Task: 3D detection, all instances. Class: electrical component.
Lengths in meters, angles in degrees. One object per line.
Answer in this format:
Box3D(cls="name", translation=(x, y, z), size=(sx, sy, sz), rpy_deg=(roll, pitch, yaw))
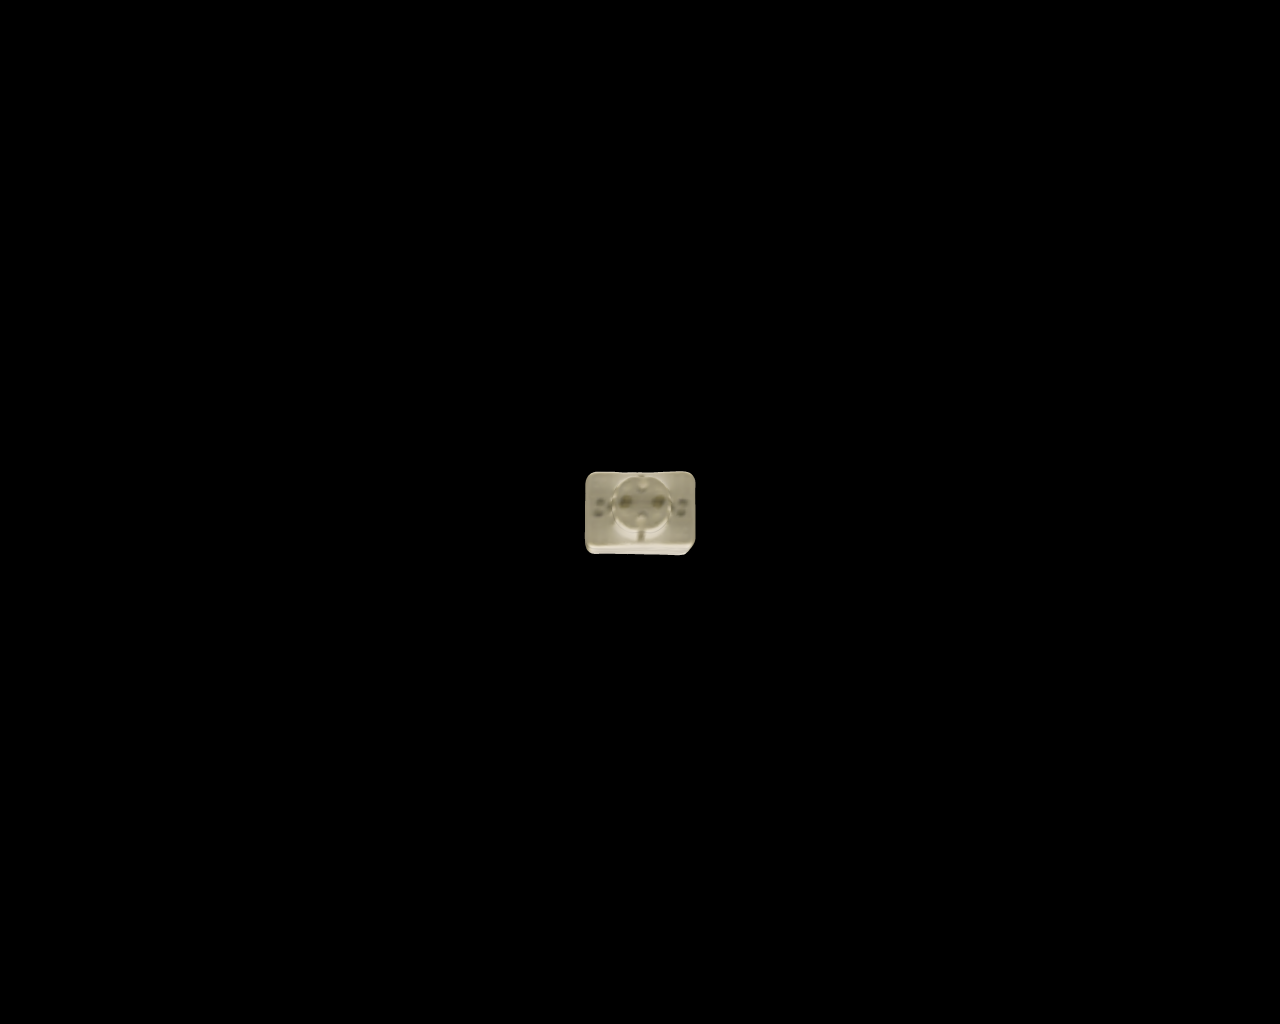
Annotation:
Box3D(cls="electrical component", translation=(0.001, -0.003, 0.650), size=(0.066, 0.047, 0.076), rpy_deg=(0, -11, -2))
